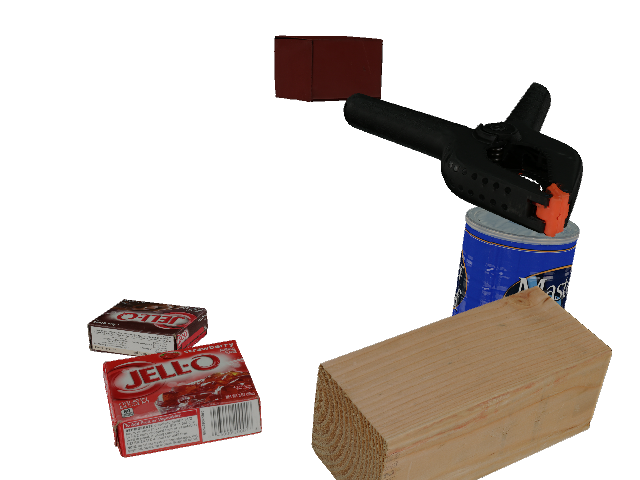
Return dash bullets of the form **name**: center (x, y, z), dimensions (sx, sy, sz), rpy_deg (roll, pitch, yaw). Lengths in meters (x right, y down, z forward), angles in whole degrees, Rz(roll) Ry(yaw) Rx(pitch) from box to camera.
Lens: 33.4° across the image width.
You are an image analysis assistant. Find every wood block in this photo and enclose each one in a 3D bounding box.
- **wood block**: center (0.105, 0.120, 0.807), dimensions (0.205, 0.090, 0.091), rpy_deg (-17, 40, -27)

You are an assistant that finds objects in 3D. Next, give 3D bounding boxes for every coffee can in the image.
- **coffee can**: center (0.176, 0.048, 0.986), dimensions (0.103, 0.140, 0.103), rpy_deg (5, 17, -2)

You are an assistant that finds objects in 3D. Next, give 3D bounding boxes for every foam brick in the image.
- **foam brick**: center (0.007, -0.144, 0.890), dimensions (0.078, 0.051, 0.053), rpy_deg (-8, 16, -37)

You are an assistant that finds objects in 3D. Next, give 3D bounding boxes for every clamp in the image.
- **clamp**: center (0.109, -0.063, 0.740), dimensions (0.164, 0.036, 0.210), rpy_deg (-3, 29, -7)

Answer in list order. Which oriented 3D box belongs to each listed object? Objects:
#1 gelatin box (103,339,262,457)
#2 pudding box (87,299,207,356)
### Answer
- **gelatin box**: center (-0.088, 0.097, 0.666), dimensions (0.089, 0.030, 0.073), rpy_deg (-8, 25, -14)
- **pudding box**: center (-0.199, 0.103, 1.240), dimensions (0.114, 0.039, 0.090), rpy_deg (3, 15, 17)
